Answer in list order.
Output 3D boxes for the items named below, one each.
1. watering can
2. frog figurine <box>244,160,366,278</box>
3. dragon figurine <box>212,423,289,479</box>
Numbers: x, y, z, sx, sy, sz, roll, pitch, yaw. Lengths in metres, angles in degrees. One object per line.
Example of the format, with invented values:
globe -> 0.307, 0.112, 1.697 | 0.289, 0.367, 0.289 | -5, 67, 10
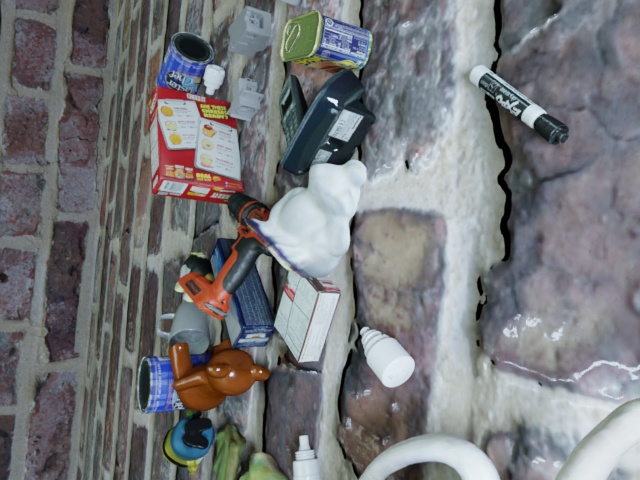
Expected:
watering can -> 0.125, 0.254, 0.376 | 0.341, 0.104, 0.229 | -45, 49, 46
frog figurine -> 0.002, -0.033, 0.665 | 0.160, 0.121, 0.139 | -43, 28, -2
dragon figurine -> -0.164, 0.439, 0.861 | 0.404, 0.121, 0.248 | -35, 39, 49
